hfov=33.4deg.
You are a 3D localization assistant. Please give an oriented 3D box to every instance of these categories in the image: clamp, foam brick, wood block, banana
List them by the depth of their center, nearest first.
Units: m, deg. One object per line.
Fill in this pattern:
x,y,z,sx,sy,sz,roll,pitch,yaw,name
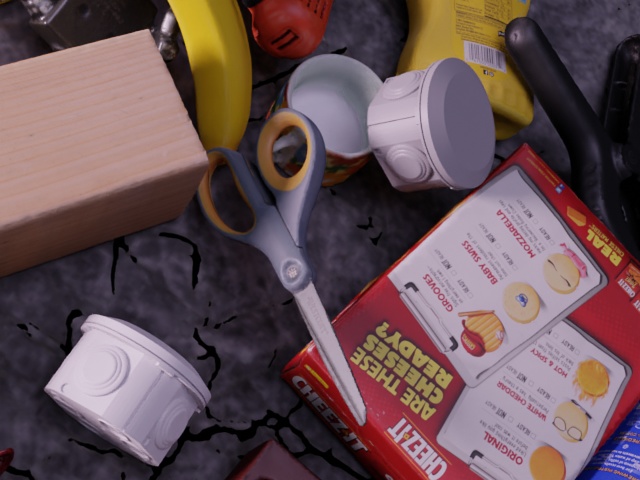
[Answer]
-0.178,-0.034,0.585,0.205,0.090,0.091,-21,79,-25,wood block
-0.020,0.157,0.593,0.078,0.051,0.053,41,62,-2,foam brick
-0.082,-0.135,0.628,0.197,0.070,0.037,59,21,-28,banana
0.194,-0.057,0.739,0.164,0.036,0.210,4,74,-42,clamp

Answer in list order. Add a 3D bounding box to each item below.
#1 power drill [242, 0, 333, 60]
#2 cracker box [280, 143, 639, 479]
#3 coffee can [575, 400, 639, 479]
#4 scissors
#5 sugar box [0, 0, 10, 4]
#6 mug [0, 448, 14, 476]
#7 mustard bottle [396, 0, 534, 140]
-0.053,-0.228,0.680,0.187,0.057,0.184,36,44,-27,power drill
0.107,0.067,0.662,0.164,0.072,0.213,47,64,3,cracker box
0.218,0.149,0.654,0.103,0.103,0.140,47,62,1,coffee can
-0.004,0.001,0.602,0.096,0.016,0.202,-49,56,10,scissors
-0.196,-0.200,0.664,0.176,0.048,0.093,-29,85,-25,sugar box
-0.221,0.113,0.520,0.117,0.093,0.081,-42,83,-11,mug
0.103,-0.170,0.754,0.096,0.058,0.191,12,67,-20,mustard bottle
